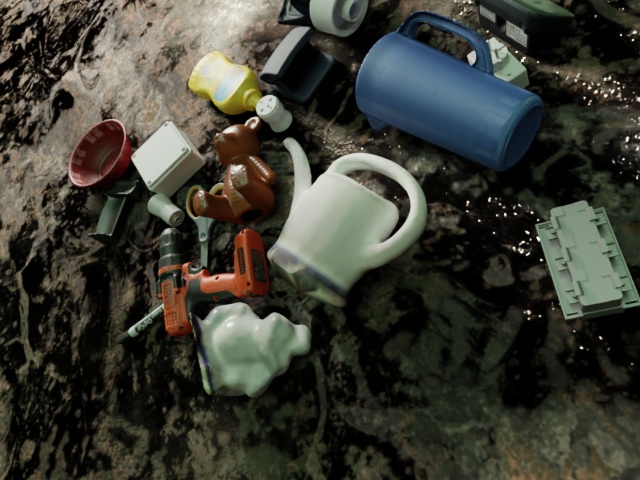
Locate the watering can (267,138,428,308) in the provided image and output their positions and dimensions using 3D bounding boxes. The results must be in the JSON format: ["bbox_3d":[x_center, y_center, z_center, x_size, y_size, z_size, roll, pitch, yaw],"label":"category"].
[{"bbox_3d":[0.002,-0.038,0.764,0.351,0.225,0.102,29,-8,47],"label":"watering can"}]

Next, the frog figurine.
[{"bbox_3d":[-0.096,0.150,0.737,0.160,0.119,0.140,-11,47,-17],"label":"frog figurine"}]
